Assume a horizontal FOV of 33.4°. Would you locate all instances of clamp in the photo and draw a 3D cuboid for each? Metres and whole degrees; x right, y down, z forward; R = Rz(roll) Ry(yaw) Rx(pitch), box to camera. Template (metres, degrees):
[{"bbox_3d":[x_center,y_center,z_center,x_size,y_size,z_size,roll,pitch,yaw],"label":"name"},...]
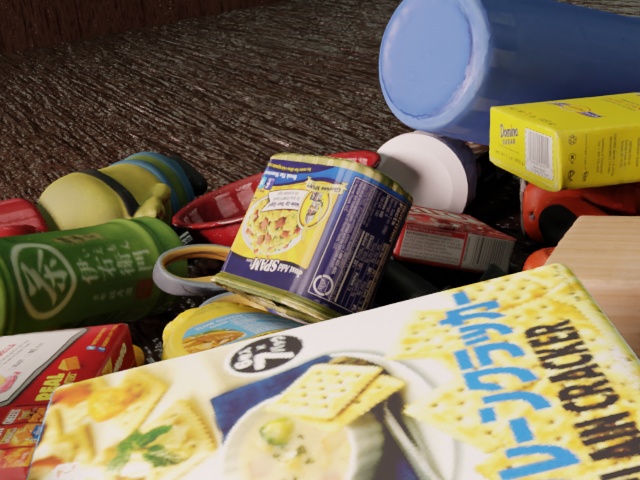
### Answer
[{"bbox_3d":[0.083,0.044,0.597,0.120,0.039,0.172,3,26,-24],"label":"clamp"}]

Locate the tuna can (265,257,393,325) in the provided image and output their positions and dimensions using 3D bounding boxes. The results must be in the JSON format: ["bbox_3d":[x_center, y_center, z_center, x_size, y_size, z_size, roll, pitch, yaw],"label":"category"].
[{"bbox_3d":[0.002,0.022,0.678,0.086,0.034,0.086,9,36,-7],"label":"tuna can"}]

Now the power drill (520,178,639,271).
[{"bbox_3d":[0.209,-0.003,0.673,0.184,0.057,0.187,-4,18,2],"label":"power drill"}]

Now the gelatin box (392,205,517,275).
[{"bbox_3d":[0.078,-0.004,0.730,0.089,0.030,0.073,9,11,-21],"label":"gelatin box"}]

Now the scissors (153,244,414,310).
[{"bbox_3d":[-0.009,0.036,0.705,0.201,0.016,0.096,3,42,-20],"label":"scissors"}]

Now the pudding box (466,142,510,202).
[{"bbox_3d":[0.108,-0.063,0.924,0.090,0.039,0.113,5,22,34],"label":"pudding box"}]

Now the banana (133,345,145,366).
[{"bbox_3d":[-0.203,0.087,0.616,0.198,0.037,0.069,-7,21,4],"label":"banana"}]

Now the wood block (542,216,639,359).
[{"bbox_3d":[0.212,0.045,0.478,0.206,0.091,0.090,1,21,28],"label":"wood block"}]

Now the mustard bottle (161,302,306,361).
[{"bbox_3d":[-0.027,0.071,0.552,0.096,0.058,0.192,-10,16,-36],"label":"mustard bottle"}]

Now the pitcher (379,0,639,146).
[{"bbox_3d":[0.170,-0.118,0.823,0.242,0.145,0.149,2,7,-40],"label":"pitcher"}]

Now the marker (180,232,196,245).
[{"bbox_3d":[-0.121,0.018,0.814,0.020,0.020,0.121,0,20,24],"label":"marker"}]

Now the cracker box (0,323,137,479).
[{"bbox_3d":[-0.202,0.110,0.498,0.214,0.072,0.164,-8,17,5],"label":"cracker box"}]

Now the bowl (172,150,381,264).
[{"bbox_3d":[-0.025,-0.016,0.795,0.162,0.055,0.162,-16,14,4],"label":"bowl"}]

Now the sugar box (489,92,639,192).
[{"bbox_3d":[0.213,-0.071,0.715,0.176,0.048,0.093,-10,20,-16],"label":"sugar box"}]

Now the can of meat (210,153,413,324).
[{"bbox_3d":[-0.004,0.001,0.591,0.057,0.084,0.102,28,-9,-35],"label":"can of meat"}]

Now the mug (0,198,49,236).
[{"bbox_3d":[-0.235,0.012,0.757,0.081,0.093,0.117,-16,-11,-35],"label":"mug"}]
